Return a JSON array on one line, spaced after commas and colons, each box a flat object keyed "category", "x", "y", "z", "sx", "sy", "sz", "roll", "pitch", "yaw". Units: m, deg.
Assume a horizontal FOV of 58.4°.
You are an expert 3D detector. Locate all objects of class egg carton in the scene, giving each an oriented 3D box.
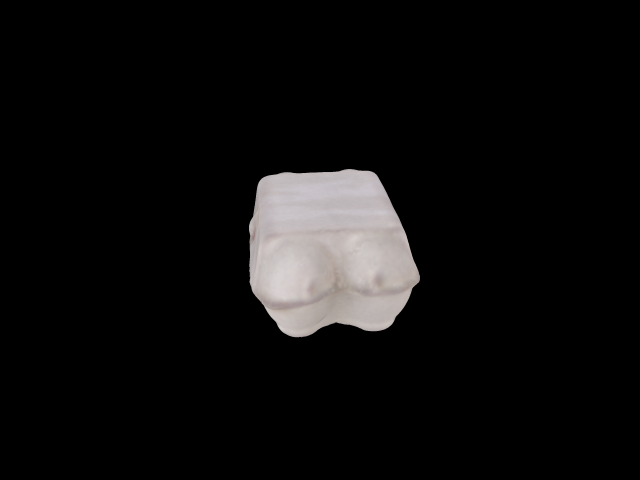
[{"category": "egg carton", "x": 0.004, "y": 0.001, "z": 0.400, "sx": 0.107, "sy": 0.069, "sz": 0.150, "roll": -4, "pitch": 29, "yaw": -6}]
